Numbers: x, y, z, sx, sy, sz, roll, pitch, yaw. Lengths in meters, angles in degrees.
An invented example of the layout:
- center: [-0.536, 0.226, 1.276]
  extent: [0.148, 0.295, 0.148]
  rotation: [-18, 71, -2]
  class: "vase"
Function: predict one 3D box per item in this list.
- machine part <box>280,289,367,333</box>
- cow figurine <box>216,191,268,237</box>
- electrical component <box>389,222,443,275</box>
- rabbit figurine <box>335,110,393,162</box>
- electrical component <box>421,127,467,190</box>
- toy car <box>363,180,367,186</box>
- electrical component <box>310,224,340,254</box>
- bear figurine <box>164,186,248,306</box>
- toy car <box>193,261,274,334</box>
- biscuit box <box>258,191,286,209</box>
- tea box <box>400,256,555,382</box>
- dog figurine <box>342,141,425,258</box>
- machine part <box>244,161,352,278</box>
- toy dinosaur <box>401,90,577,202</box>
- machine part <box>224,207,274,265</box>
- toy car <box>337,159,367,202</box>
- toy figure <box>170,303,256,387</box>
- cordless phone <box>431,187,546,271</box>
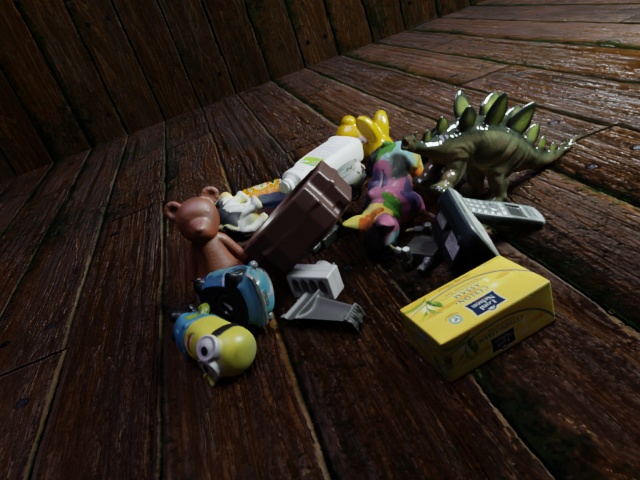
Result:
- center: [0.008, 0.111, 0.835]
  extent: [0.139, 0.039, 0.084]
  rotation: [5, 30, 42]
  class: "machine part"
- center: [-0.185, -0.051, 1.117]
  extent: [0.098, 0.068, 0.168]
  rotation: [-36, 30, -24]
  class: "cow figurine"
- center: [0.168, 0.013, 0.904]
  extent: [0.078, 0.045, 0.102]
  rotation: [9, 38, 46]
  class: "electrical component"
- center: [0.127, -0.234, 1.313]
  extent: [0.122, 0.162, 0.173]
  rotation: [-22, 42, -33]
  class: "rabbit figurine"
- center: [0.246, -0.156, 1.087]
  extent: [0.058, 0.115, 0.134]
  rotation: [-44, 9, 39]
  class: "electrical component"
- center: [0.015, -0.134, 1.280]
  extent: [0.202, 0.053, 0.089]
  rotation: [0, 29, 36]
  class: "toy car"
- center: [-0.002, -0.003, 1.074]
  extent: [0.063, 0.021, 0.094]
  rotation: [5, 36, 41]
  class: "electrical component"
- center: [-0.200, 0.013, 0.983]
  extent: [0.120, 0.195, 0.132]
  rotation: [-21, 27, -9]
  class: "bear figurine"
- center: [-0.132, 0.092, 0.904]
  extent: [0.162, 0.109, 0.103]
  rotation: [-8, 12, 40]
  class: "toy car"
- center: [-0.052, -0.080, 1.211]
  extent: [0.203, 0.059, 0.063]
  rotation: [-7, 30, 22]
  class: "biscuit box"
- center: [0.203, 0.097, 0.696]
  extent: [0.170, 0.068, 0.098]
  rotation: [-26, 27, -15]
  class: "tea box"
- center: [0.116, -0.075, 0.973]
  extent: [0.109, 0.191, 0.219]
  rotation: [2, 17, 25]
  class: "dog figurine"
- center: [-0.035, -0.038, 0.964]
  extent: [0.201, 0.087, 0.201]
  rotation: [-47, 8, 14]
  class: "machine part"
- center: [0.315, -0.162, 0.970]
  extent: [0.471, 0.198, 0.105]
  rotation: [2, 22, -38]
  class: "toy dinosaur"
- center: [-0.137, -0.009, 1.139]
  extent: [0.179, 0.056, 0.179]
  rotation: [-15, 26, 7]
  class: "machine part"
- center: [0.017, -0.082, 1.102]
  extent: [0.202, 0.056, 0.073]
  rotation: [-40, 29, 26]
  class: "toy car"
- center: [-0.170, 0.151, 0.832]
  extent: [0.089, 0.082, 0.180]
  rotation: [-35, 28, -25]
  class: "toy figure"
- center: [0.283, -0.014, 0.852]
  extent: [0.184, 0.088, 0.147]
  rotation: [2, 36, -10]
  class: "cordless phone"
